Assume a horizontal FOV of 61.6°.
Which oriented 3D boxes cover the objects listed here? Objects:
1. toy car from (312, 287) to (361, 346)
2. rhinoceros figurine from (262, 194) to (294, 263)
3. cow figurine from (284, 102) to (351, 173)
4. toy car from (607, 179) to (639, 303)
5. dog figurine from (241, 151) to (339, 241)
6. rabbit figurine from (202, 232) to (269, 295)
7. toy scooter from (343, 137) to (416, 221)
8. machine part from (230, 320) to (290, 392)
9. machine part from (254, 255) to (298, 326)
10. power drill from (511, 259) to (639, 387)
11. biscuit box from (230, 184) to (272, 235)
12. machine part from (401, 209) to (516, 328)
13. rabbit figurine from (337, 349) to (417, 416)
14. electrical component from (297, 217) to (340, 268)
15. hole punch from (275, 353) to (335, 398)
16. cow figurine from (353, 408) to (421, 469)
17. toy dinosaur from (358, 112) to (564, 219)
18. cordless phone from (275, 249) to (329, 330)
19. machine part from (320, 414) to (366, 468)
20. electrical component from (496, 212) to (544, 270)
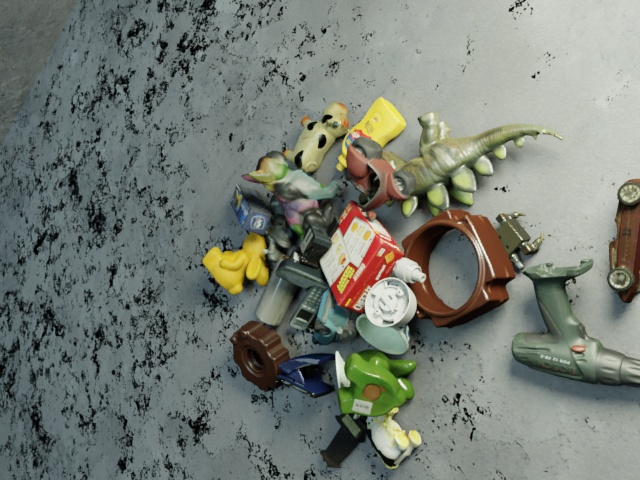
[{"bbox_3d":[0.041,0.184,1.208,0.103,0.161,0.109,14,53,5],"label":"toy car"},{"bbox_3d":[-0.104,-0.037,1.389,0.112,0.073,0.190,-3,79,40],"label":"rhinoceros figurine"},{"bbox_3d":[0.002,-0.253,1.332,0.195,0.085,0.127,-57,47,14],"label":"cow figurine"},{"bbox_3d":[0.502,0.001,0.875,0.053,0.089,0.202,8,89,40],"label":"toy car"},{"bbox_3d":[-0.080,-0.105,1.281,0.108,0.219,0.191,-168,91,-69],"label":"dog figurine"},{"bbox_3d":[-0.205,0.053,1.437,0.173,0.121,0.162,-44,59,3],"label":"rabbit figurine"},{"bbox_3d":[0.109,-0.121,1.127,0.184,0.075,0.135,47,126,27],"label":"toy scooter"},{"bbox_3d":[-0.150,0.292,1.342,0.180,0.056,0.179,20,123,35],"label":"machine part"},{"bbox_3d":[-0.100,0.127,1.357,0.079,0.079,0.243,34,105,38],"label":"machine part"},{"bbox_3d":[0.433,0.137,0.898,0.232,0.086,0.207,-6,103,44],"label":"power drill"},{"bbox_3d":[-0.186,-0.083,1.422,0.059,0.063,0.203,-66,26,15],"label":"biscuit box"},{"bbox_3d":[0.257,0.056,1.048,0.201,0.087,0.201,-39,62,40],"label":"machine part"},{"bbox_3d":[0.120,0.274,1.114,0.159,0.170,0.121,4,105,4],"label":"rabbit figurine"},{"bbox_3d":[-0.003,-0.004,1.228,0.119,0.048,0.075,-59,25,24],"label":"electrical component"},{"bbox_3d":[-0.028,0.296,1.239,0.116,0.142,0.092,15,94,26],"label":"hole punch"},{"bbox_3d":[0.127,0.391,1.136,0.167,0.068,0.098,49,124,36],"label":"cow figurine"},{"bbox_3d":[0.249,-0.154,1.105,0.471,0.105,0.198,-28,73,43],"label":"toy dinosaur"},{"bbox_3d":[-0.053,0.127,1.286,0.184,0.146,0.089,-61,13,26],"label":"cordless phone"},{"bbox_3d":[0.052,0.445,1.203,0.084,0.039,0.138,38,106,35],"label":"machine part"},{"bbox_3d":[0.371,-0.005,1.015,0.102,0.045,0.078,56,145,34],"label":"electrical component"}]
